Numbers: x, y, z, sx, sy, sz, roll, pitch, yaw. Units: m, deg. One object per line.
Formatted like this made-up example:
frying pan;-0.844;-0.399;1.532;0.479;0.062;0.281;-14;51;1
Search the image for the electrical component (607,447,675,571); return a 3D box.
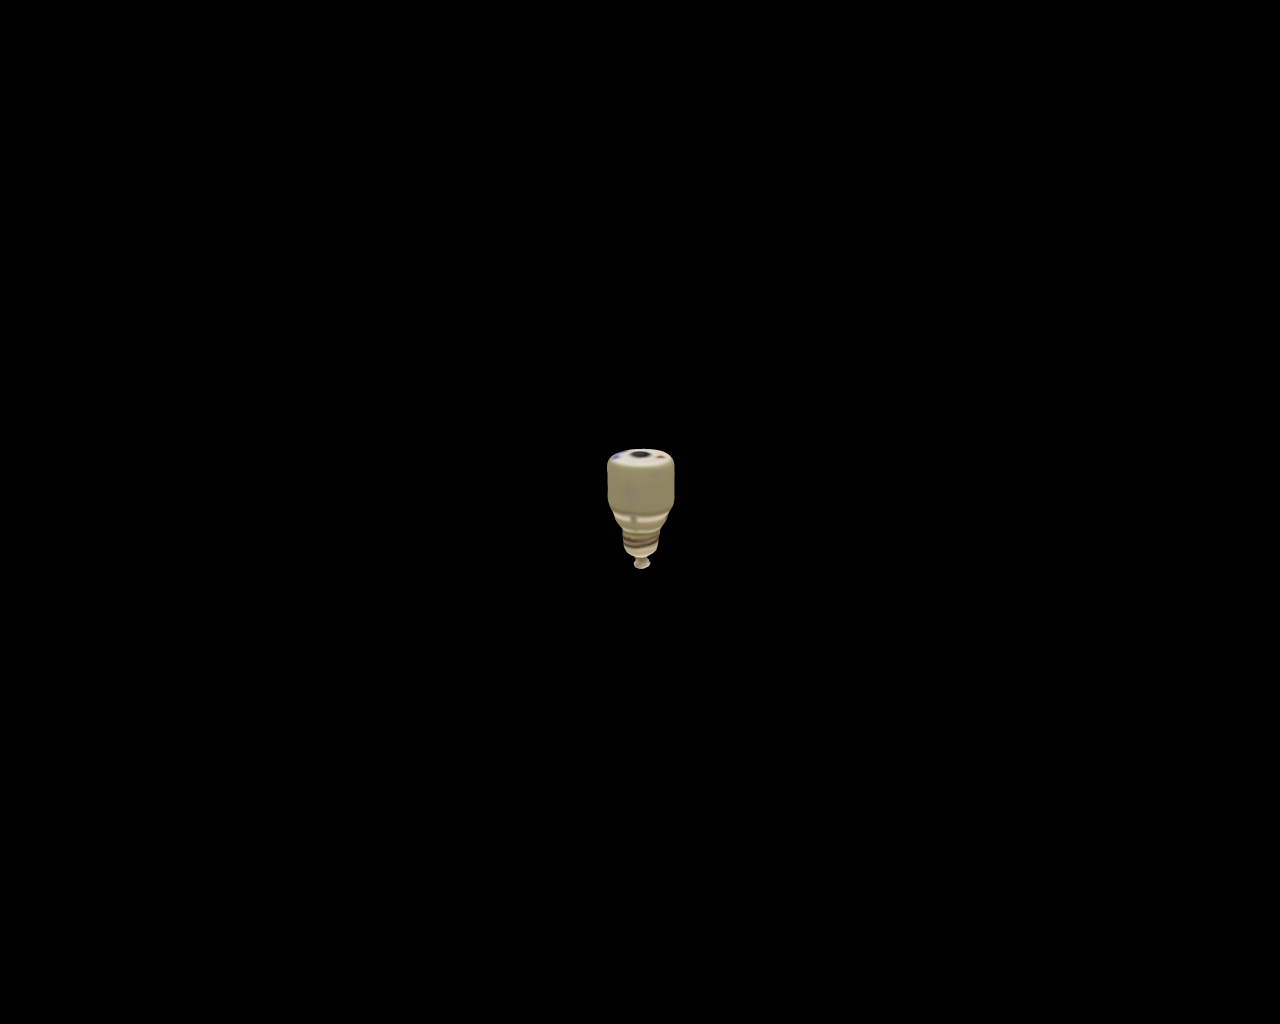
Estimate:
electrical component;0.001;-0.003;0.650;0.040;0.078;0.040;0;20;0
